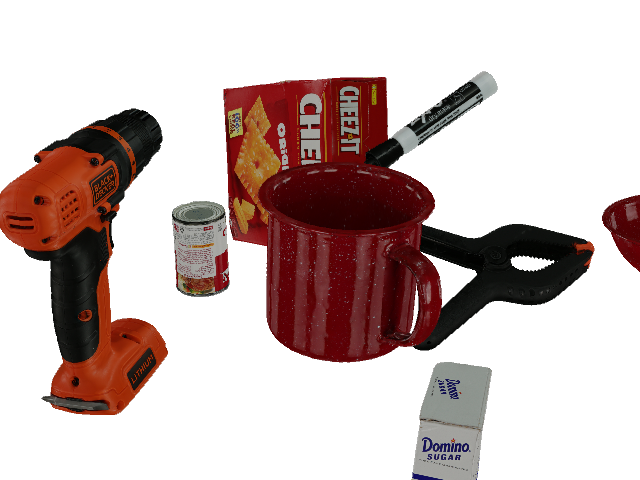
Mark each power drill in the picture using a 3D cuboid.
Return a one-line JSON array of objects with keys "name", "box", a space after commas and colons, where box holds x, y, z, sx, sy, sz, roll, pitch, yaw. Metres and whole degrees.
[{"name": "power drill", "box": [-0.154, 0.013, 0.754, 0.057, 0.188, 0.184, 3, 25, 19]}]

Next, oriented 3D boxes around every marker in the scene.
[{"name": "marker", "box": [0.081, -0.087, 0.788, 0.121, 0.020, 0.020, -36, 12, -17]}]

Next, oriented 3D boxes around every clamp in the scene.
[{"name": "clamp", "box": [0.163, 0.034, 1.023, 0.210, 0.164, 0.036, -2, -43, -5]}]

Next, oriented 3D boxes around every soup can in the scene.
[{"name": "soup can", "box": [-0.149, 0.010, 1.329, 0.068, 0.102, 0.068, -1, 25, 0]}]

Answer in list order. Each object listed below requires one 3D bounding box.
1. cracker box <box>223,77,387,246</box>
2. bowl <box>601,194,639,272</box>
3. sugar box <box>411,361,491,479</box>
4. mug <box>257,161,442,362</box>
[{"name": "cracker box", "box": [-0.019, -0.073, 1.047, 0.072, 0.164, 0.214, -6, 8, -30]}, {"name": "bowl", "box": [0.373, 0.002, 1.102, 0.162, 0.055, 0.162, -3, 23, 1]}, {"name": "sugar box", "box": [0.081, 0.180, 0.724, 0.048, 0.176, 0.093, 7, 18, 11]}, {"name": "mug", "box": [0.020, 0.016, 0.570, 0.093, 0.081, 0.117, -20, 34, -38]}]
